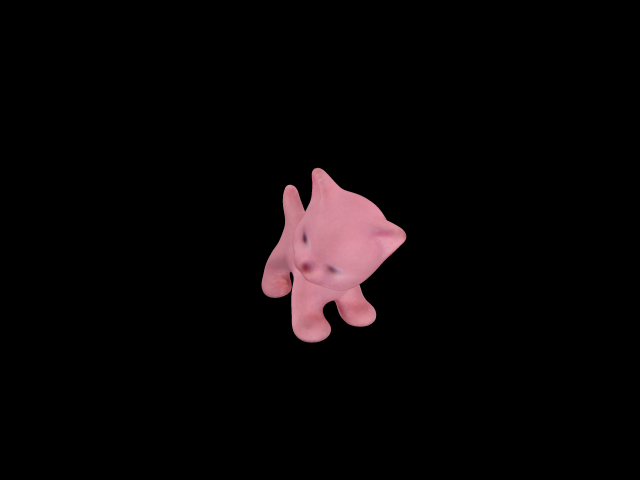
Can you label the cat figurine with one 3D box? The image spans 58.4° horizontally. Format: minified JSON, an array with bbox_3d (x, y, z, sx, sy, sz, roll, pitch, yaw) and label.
[{"bbox_3d":[0.004,0.001,0.400,0.067,0.118,0.127,-12,27,-24],"label":"cat figurine"}]
